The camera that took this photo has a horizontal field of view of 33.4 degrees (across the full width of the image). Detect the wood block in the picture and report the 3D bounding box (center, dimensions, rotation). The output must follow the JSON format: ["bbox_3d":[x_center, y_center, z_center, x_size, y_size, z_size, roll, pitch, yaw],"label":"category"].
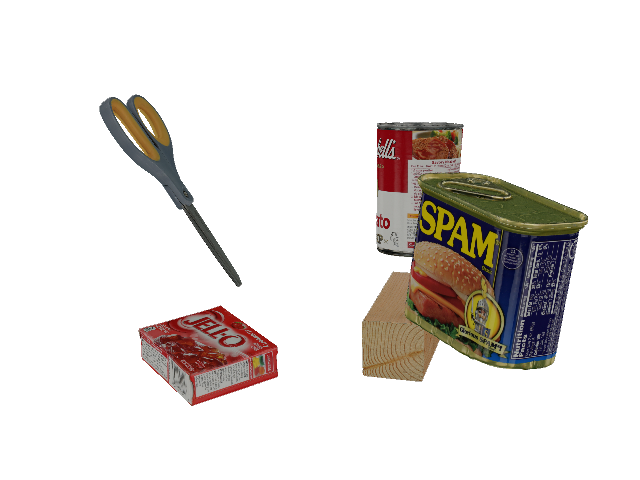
[{"bbox_3d":[0.130,0.125,1.602,0.091,0.090,0.205,4,19,15],"label":"wood block"}]

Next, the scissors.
[{"bbox_3d":[-0.128,-0.054,0.969,0.016,0.201,0.096,-30,25,19],"label":"scissors"}]

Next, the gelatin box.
[{"bbox_3d":[-0.085,0.083,0.801,0.073,0.030,0.089,-15,26,-30],"label":"gelatin box"}]

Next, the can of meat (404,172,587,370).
[{"bbox_3d":[0.093,0.015,0.593,0.057,0.084,0.102,-4,20,-30],"label":"can of meat"}]

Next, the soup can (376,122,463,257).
[{"bbox_3d":[0.078,-0.042,0.847,0.068,0.102,0.068,0,9,0],"label":"soup can"}]
